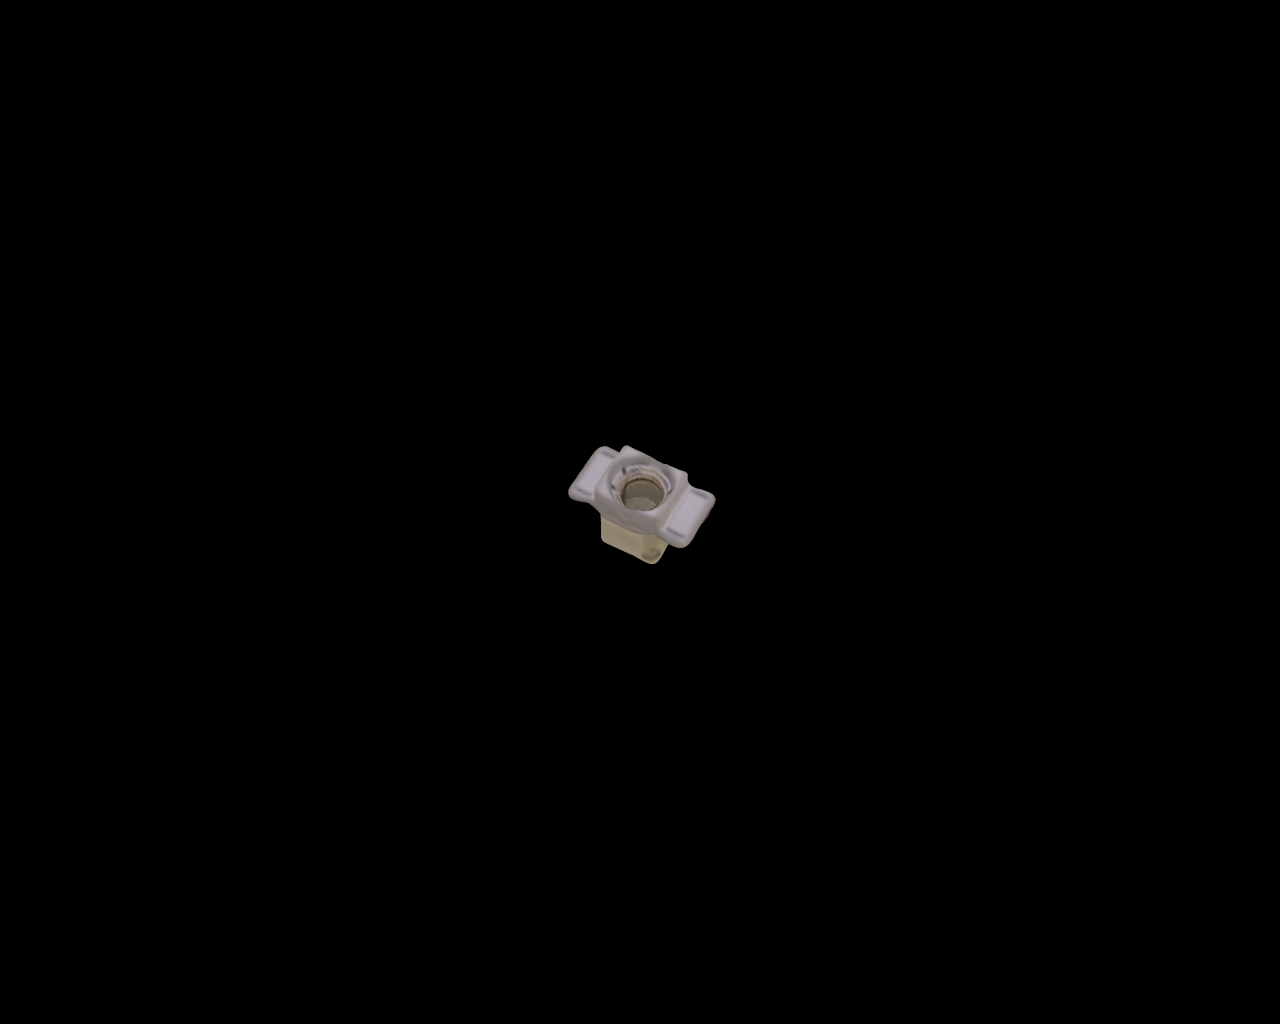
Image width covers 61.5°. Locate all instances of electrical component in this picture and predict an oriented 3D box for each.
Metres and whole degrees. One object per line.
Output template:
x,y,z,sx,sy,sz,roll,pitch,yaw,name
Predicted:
0.001,-0.003,0.650,0.081,0.042,0.063,26,-30,17,electrical component
